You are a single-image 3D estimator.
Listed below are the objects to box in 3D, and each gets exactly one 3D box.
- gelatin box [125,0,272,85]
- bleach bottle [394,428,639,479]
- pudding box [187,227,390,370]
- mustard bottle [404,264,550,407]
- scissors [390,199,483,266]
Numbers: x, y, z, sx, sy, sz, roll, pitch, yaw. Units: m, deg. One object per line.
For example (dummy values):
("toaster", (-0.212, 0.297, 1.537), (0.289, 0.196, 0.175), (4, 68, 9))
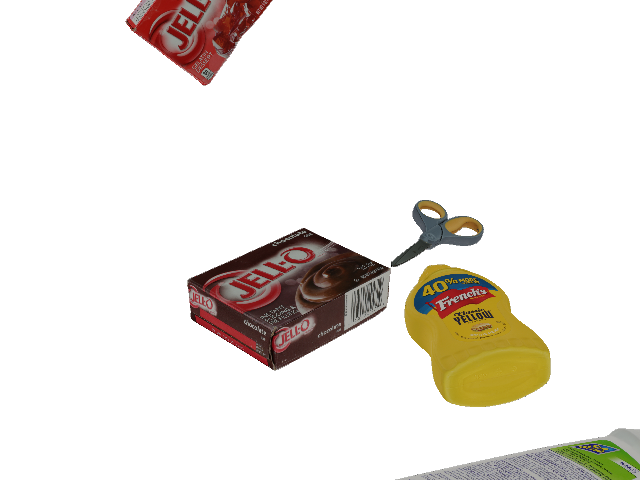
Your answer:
("gelatin box", (-0.089, -0.173, 0.799), (0.073, 0.089, 0.030), (35, 6, -32))
("bleach bottle", (0.150, 0.159, 0.622), (0.250, 0.068, 0.103), (-8, 20, -26))
("pudding box", (-0.021, 0.037, 0.738), (0.113, 0.039, 0.090), (-23, 36, -39))
("mustard bottle", (0.128, 0.073, 0.962), (0.096, 0.058, 0.192), (-12, 27, -7))
("scissors", (0.114, -0.011, 1.229), (0.096, 0.016, 0.201), (38, 31, 32))
